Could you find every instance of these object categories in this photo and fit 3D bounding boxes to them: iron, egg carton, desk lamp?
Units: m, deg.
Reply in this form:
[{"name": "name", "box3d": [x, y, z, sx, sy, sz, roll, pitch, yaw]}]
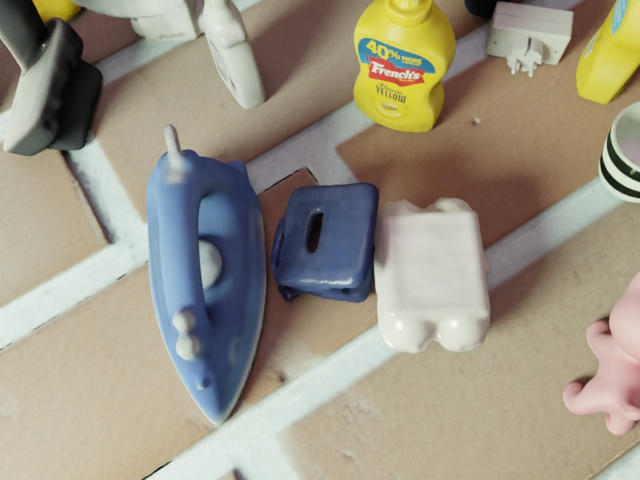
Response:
[{"name": "iron", "box3d": [-0.111, 0.030, 0.516, 0.118, 0.141, 0.258, -8, 70, 0]}, {"name": "egg carton", "box3d": [0.104, 0.031, 0.542, 0.107, 0.069, 0.150, -3, 70, 2]}, {"name": "desk lamp", "box3d": [-0.188, -0.304, 0.603, 0.118, 0.213, 0.203, -2, 70, 3]}]

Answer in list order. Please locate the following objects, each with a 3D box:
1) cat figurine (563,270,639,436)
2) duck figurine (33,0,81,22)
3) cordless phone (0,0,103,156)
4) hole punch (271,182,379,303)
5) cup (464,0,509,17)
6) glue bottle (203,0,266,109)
[{"name": "cat figurine", "box3d": [0.270, 0.095, 0.485, 0.067, 0.118, 0.128, 22, 73, 11]}, {"name": "duck figurine", "box3d": [-0.341, -0.316, 0.683, 0.104, 0.086, 0.077, 22, 73, 11]}, {"name": "cordless phone", "box3d": [-0.307, -0.182, 0.580, 0.094, 0.185, 0.147, -1, 70, 3]}, {"name": "hole punch", "box3d": [0.005, 0.002, 0.547, 0.101, 0.091, 0.109, 8, 71, 6]}, {"name": "cup", "box3d": [0.208, -0.303, 0.644, 0.117, 0.095, 0.091, -9, 70, 0]}, {"name": "glue bottle", "box3d": [-0.094, -0.210, 0.585, 0.037, 0.173, 0.078, -30, 71, -7]}]
